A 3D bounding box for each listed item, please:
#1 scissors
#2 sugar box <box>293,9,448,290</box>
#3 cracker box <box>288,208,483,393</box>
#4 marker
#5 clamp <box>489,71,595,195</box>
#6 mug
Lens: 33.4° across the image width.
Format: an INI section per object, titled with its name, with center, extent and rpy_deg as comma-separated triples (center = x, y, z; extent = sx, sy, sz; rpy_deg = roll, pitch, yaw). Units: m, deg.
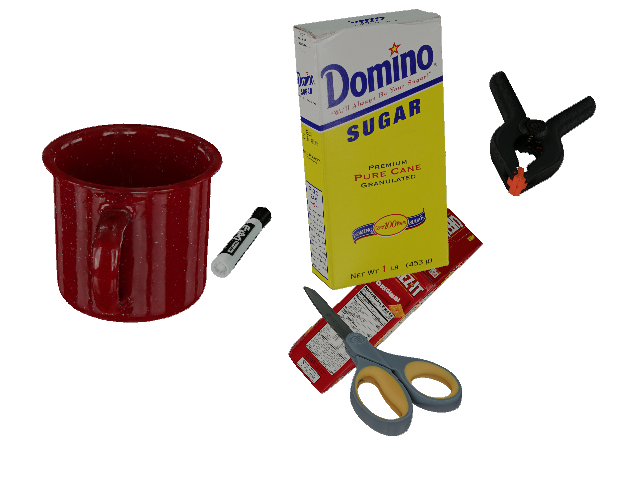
[scissors]
center = 0.050, 0.089, 0.871
extent = 0.096, 0.016, 0.202
rpy_deg = -3, 30, -11
[sugar box]
center = 0.037, -0.062, 0.723
extent = 0.093, 0.176, 0.048
rpy_deg = -12, 24, -19
[cracker box]
center = 0.075, 0.068, 1.266
extent = 0.214, 0.072, 0.164
rpy_deg = -48, -8, 31
[marker]
center = -0.074, -0.001, 1.022
extent = 0.020, 0.020, 0.121
rpy_deg = 0, 26, 19
[clamp]
center = 0.221, -0.121, 1.165
extent = 0.120, 0.039, 0.171
rpy_deg = 20, 49, 18
[mug]
center = -0.101, -0.004, 0.565
extent = 0.093, 0.081, 0.117
rpy_deg = 4, 26, -2
